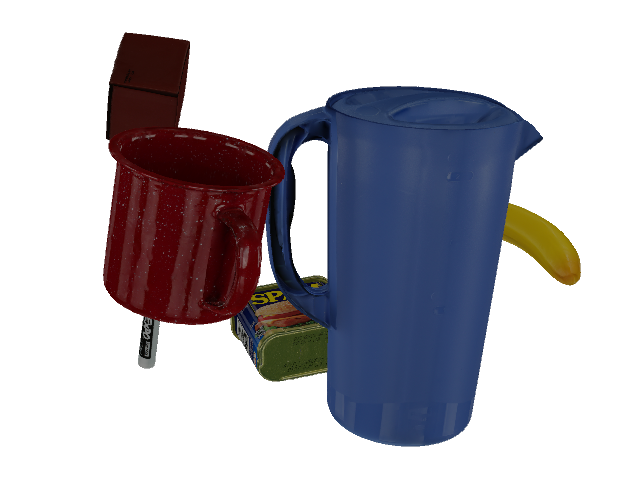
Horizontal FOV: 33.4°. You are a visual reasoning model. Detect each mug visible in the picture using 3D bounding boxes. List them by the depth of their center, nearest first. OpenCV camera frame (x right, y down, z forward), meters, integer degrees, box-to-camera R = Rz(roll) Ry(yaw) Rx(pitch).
[{"bbox_3d":[-0.065,-0.003,0.563,0.093,0.081,0.117,-5,27,-36],"label":"mug"}]

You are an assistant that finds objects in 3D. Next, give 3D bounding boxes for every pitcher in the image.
[{"bbox_3d":[0.053,0.017,0.753,0.149,0.243,0.144,16,23,33],"label":"pitcher"}]

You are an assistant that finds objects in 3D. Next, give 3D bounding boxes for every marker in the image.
[{"bbox_3d":[-0.179,0.086,1.131,0.020,0.121,0.020,8,36,-6],"label":"marker"}]

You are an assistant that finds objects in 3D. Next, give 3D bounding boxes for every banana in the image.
[{"bbox_3d":[0.186,-0.005,1.037,0.069,0.037,0.198,-39,38,-24],"label":"banana"}]

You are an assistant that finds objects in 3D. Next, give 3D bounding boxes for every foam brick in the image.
[{"bbox_3d":[-0.131,-0.115,0.814,0.053,0.051,0.078,8,40,-5],"label":"foam brick"}]

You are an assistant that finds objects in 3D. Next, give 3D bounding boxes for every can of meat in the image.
[{"bbox_3d":[-0.023,0.081,0.974,0.102,0.057,0.084,-10,28,-17],"label":"can of meat"}]
